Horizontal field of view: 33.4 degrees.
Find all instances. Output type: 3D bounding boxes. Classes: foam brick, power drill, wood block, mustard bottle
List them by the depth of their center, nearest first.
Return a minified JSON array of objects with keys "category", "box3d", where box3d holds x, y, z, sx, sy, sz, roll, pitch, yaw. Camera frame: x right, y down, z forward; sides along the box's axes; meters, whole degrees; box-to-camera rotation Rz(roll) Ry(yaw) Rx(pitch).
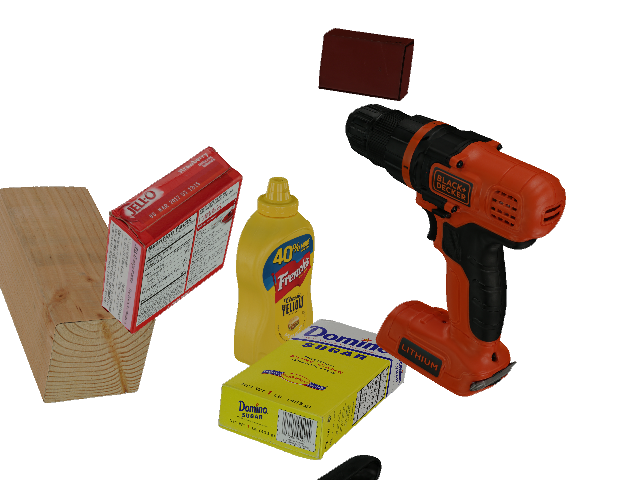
[{"category":"power drill","box3d":[0.084,0.005,0.775,0.057,0.188,0.185,-23,39,-35]},{"category":"foam brick","box3d":[0.042,-0.161,0.976,0.078,0.051,0.053,11,19,11]},{"category":"wood block","box3d":[-0.235,0.043,0.989,0.090,0.091,0.206,-3,36,-31]},{"category":"mustard bottle","box3d":[-0.045,0.028,1.086,0.058,0.192,0.096,19,27,36]}]

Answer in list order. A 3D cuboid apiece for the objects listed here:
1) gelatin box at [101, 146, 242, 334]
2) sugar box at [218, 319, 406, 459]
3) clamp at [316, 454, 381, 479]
[{"category":"gelatin box","box3d":[-0.082,0.000,0.583,0.073,0.030,0.089,-39,-20,-34]},{"category":"sugar box","box3d":[-0.001,0.120,0.901,0.093,0.048,0.176,15,23,23]},{"category":"clamp","box3d":[-0.046,0.193,0.642,0.210,0.036,0.164,-4,28,2]}]
